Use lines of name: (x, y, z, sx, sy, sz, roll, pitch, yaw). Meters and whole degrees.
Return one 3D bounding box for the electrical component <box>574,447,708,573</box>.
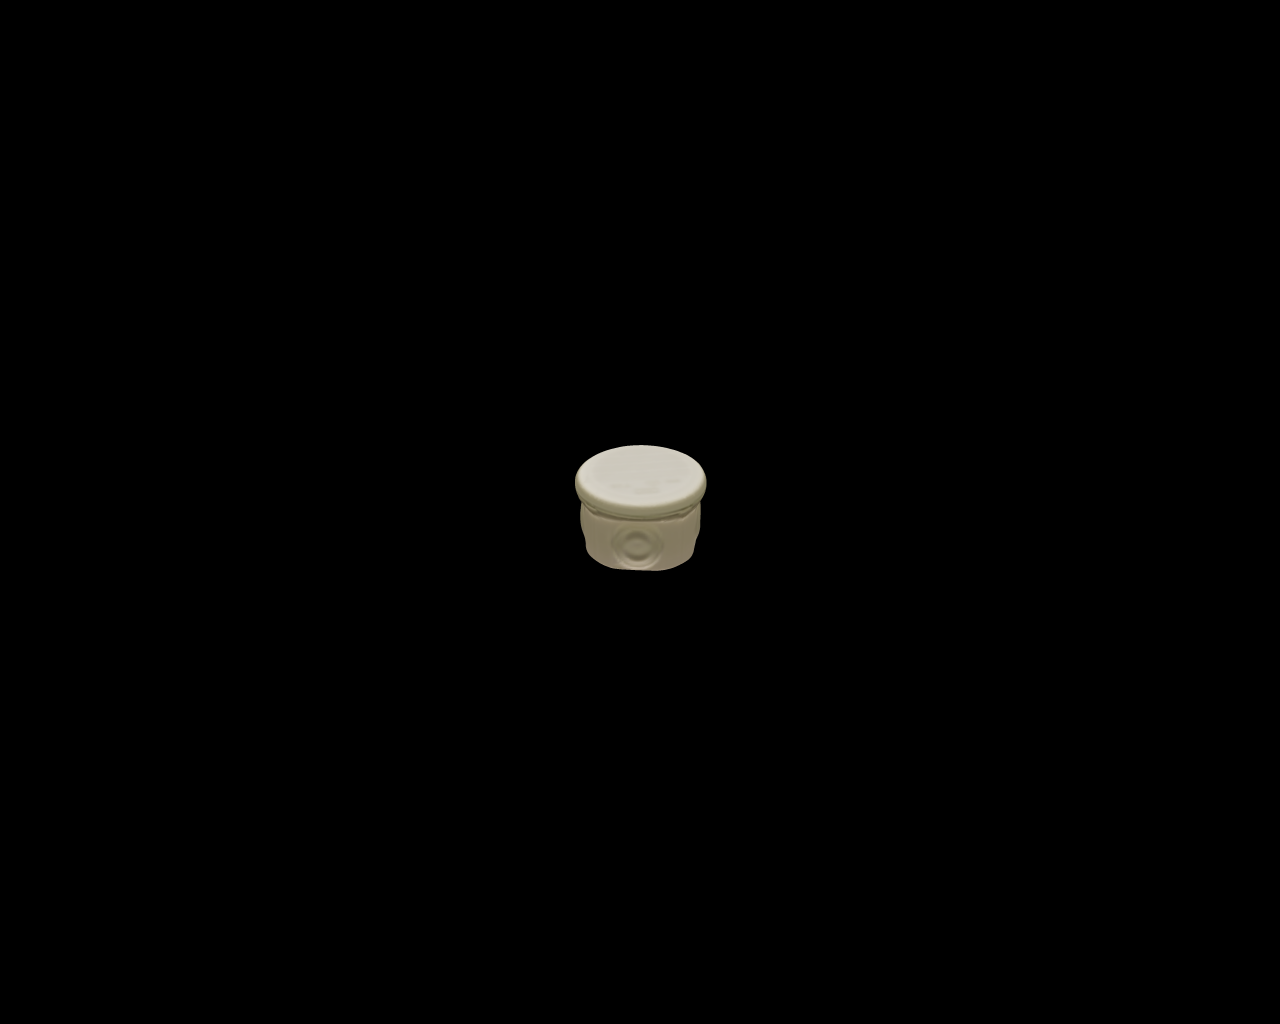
electrical component: (0.001, -0.003, 0.650, 0.080, 0.050, 0.080, 0, 31, 0)
